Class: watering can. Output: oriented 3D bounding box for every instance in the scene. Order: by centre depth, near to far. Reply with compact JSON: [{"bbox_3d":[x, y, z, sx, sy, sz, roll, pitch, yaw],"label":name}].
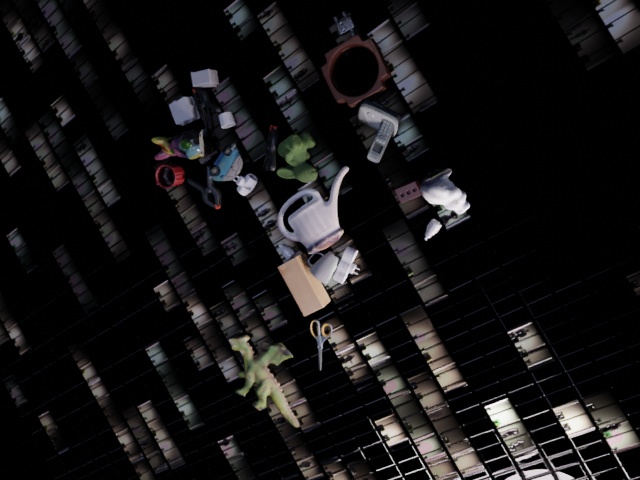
[{"bbox_3d":[0.006,-0.092,1.830,0.344,0.105,0.225,-33,88,21],"label":"watering can"}]

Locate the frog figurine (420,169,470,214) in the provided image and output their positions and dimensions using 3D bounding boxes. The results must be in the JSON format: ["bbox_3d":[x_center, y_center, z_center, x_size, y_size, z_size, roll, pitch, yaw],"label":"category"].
[{"bbox_3d":[0.405,-0.145,1.678,0.136,0.124,0.158,-15,106,55],"label":"frog figurine"}]

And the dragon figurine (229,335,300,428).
[{"bbox_3d":[-0.196,0.519,2.009,0.412,0.122,0.241,32,100,11],"label":"dragon figurine"}]
